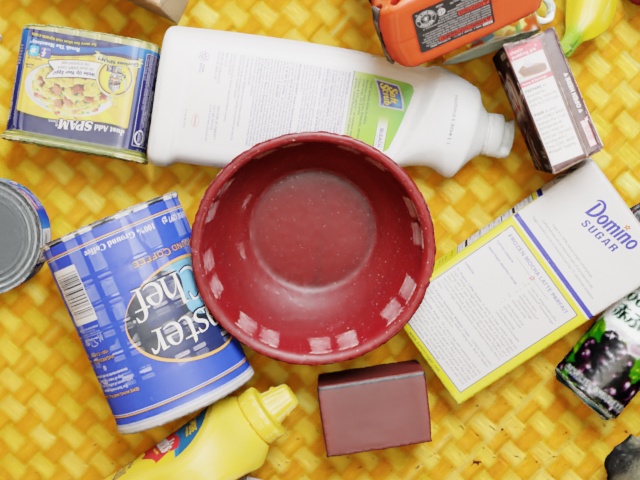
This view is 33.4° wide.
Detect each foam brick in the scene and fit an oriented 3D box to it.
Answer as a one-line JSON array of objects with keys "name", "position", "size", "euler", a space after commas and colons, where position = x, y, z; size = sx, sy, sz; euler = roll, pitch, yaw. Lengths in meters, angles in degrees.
[{"name": "foam brick", "position": [0.039, 0.121, 0.772], "size": [0.078, 0.053, 0.051], "euler": [-9, 93, 2]}]

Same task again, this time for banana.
[{"name": "banana", "position": [0.177, -0.224, 0.747], "size": [0.037, 0.069, 0.198], "euler": [-12, 86, 34]}]

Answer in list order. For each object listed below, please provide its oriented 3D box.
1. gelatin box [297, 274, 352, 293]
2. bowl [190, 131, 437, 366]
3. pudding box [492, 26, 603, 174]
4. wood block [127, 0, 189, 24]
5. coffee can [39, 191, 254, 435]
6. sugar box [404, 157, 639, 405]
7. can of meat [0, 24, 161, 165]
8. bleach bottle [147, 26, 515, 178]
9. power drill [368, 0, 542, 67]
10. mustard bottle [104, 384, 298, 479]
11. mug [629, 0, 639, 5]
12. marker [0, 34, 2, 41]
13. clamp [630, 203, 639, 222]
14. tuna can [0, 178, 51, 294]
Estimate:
[{"name": "gelatin box", "position": [0.019, 0.008, 0.775], "size": [0.089, 0.030, 0.073], "euler": [-28, 94, 2]}, {"name": "bowl", "position": [-0.005, 0.001, 0.723], "size": [0.162, 0.055, 0.162], "euler": [0, 107, 0]}, {"name": "pudding box", "position": [0.152, -0.094, 0.728], "size": [0.039, 0.113, 0.090], "euler": [-23, 92, 5]}, {"name": "wood block", "position": [-0.179, -0.238, 0.732], "size": [0.206, 0.091, 0.090], "euler": [25, 93, -1]}, {"name": "coffee can", "position": [-0.119, 0.050, 0.743], "size": [0.103, 0.103, 0.140], "euler": [-23, 93, 1]}, {"name": "sugar box", "position": [0.144, 0.029, 0.756], "size": [0.176, 0.048, 0.093], "euler": [-35, 94, 11]}, {"name": "can of meat", "position": [-0.167, -0.103, 0.757], "size": [0.102, 0.057, 0.084], "euler": [10, 91, -1]}, {"name": "bleach bottle", "position": [0.011, -0.084, 0.756], "size": [0.250, 0.068, 0.102], "euler": [9, 100, -3]}, {"name": "power drill", "position": [0.074, -0.210, 0.704], "size": [0.184, 0.057, 0.188], "euler": [-26, 51, 2]}, {"name": "mustard bottle", "position": [-0.097, 0.163, 0.752], "size": [0.191, 0.096, 0.058], "euler": [-35, 93, 2]}, {"name": "mug", "position": [0.253, -0.217, 0.722], "size": [0.081, 0.117, 0.093], "euler": [-11, 81, -4]}, {"name": "marker", "position": [-0.279, -0.184, 0.771], "size": [0.020, 0.020, 0.121], "euler": [-45, 92, 2]}, {"name": "clamp", "position": [0.325, -0.017, 0.769], "size": [0.210, 0.036, 0.164], "euler": [9, 94, 3]}, {"name": "tuna can", "position": [-0.240, -0.003, 0.774], "size": [0.086, 0.034, 0.086], "euler": [0, 93, 0]}]
